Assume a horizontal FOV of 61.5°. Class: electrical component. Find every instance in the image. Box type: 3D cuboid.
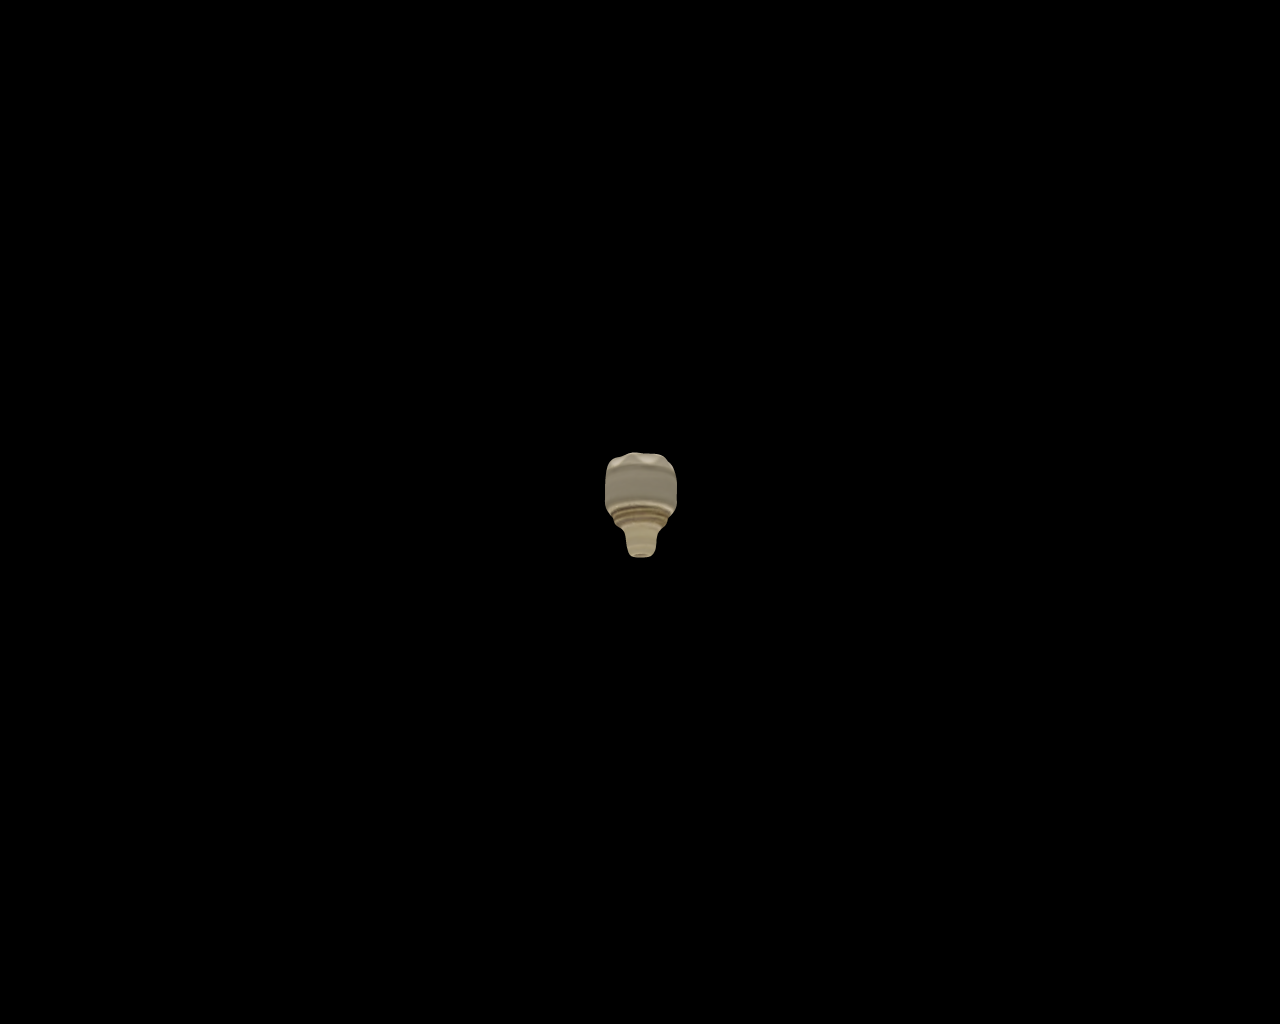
[{"bbox_3d":[0.001,-0.003,0.650,0.043,0.062,0.043,0,-15,0],"label":"electrical component"}]
